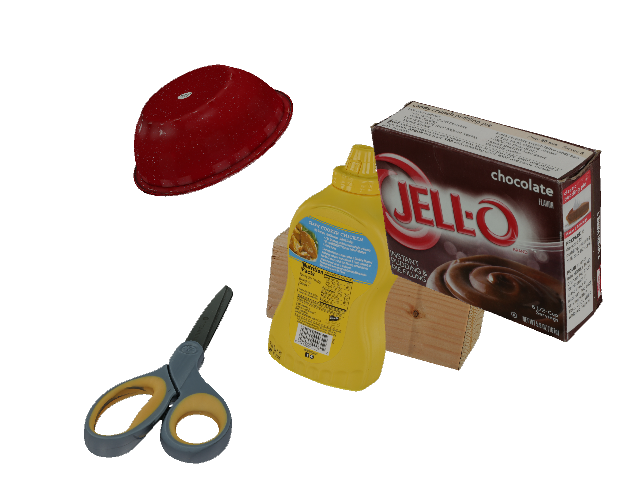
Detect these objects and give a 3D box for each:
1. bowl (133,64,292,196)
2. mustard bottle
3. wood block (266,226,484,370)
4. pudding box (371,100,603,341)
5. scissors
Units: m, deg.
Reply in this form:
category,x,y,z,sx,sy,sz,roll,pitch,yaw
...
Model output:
category,x,y,z,sx,sy,sz,roll,pitch,yaw
bowl,-0.109,-0.110,0.961,0.162,0.055,0.162,-20,33,13
mustard bottle,0.017,0.018,0.854,0.096,0.192,0.058,20,20,28
wood block,0.059,0.050,1.083,0.206,0.091,0.090,15,24,18
pudding box,0.081,-0.012,0.521,0.114,0.090,0.039,20,44,38
scissors,-0.073,0.086,0.698,0.096,0.016,0.201,17,30,22
